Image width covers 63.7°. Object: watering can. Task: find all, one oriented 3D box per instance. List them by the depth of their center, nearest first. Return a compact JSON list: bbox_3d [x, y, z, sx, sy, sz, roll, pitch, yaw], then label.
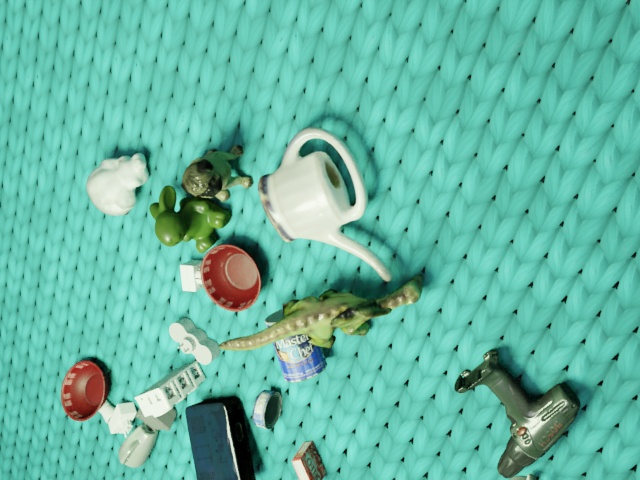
[{"bbox_3d":[0.003,-0.053,1.056,0.222,0.105,0.347,-20,93,27],"label":"watering can"}]

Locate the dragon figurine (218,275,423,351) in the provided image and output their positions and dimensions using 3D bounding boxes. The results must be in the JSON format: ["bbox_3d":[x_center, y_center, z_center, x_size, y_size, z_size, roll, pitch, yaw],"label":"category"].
[{"bbox_3d":[0.021,0.145,0.992,0.123,0.413,0.239,70,156,11],"label":"dragon figurine"}]

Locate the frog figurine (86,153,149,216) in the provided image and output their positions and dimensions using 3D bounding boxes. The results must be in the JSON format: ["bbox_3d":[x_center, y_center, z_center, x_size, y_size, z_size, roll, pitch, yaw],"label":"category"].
[{"bbox_3d":[-0.481,-0.138,1.241,0.157,0.123,0.139,-31,70,38],"label":"frog figurine"}]
